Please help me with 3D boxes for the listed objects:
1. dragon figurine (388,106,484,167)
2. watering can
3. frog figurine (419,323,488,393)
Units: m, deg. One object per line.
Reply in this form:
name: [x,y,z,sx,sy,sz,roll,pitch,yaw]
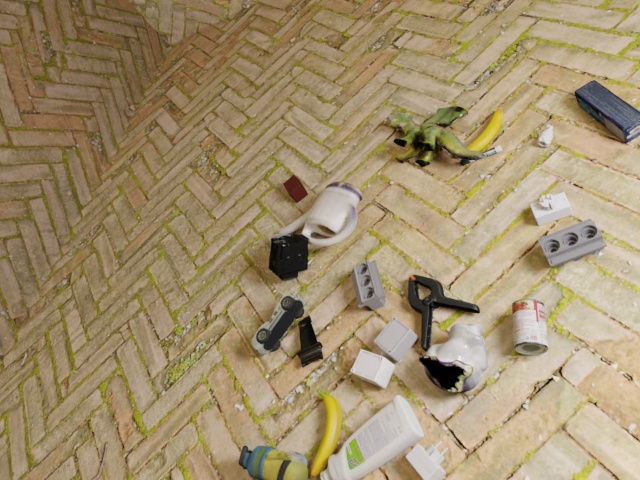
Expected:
dragon figurine: [0.364,-0.340,1.586,0.412,0.120,0.246,17,60,42]
watering can: [0.005,-0.083,1.642,0.348,0.102,0.227,8,61,51]
frog figurine: [0.308,0.259,1.155,0.136,0.122,0.162,-16,13,38]
